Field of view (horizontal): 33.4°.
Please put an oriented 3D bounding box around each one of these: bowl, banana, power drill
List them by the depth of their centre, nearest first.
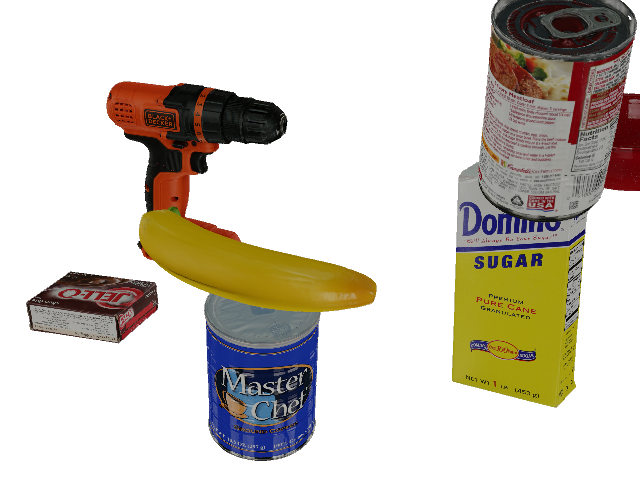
[{"bbox_3d":[-0.058,0.010,0.695,0.198,0.037,0.069,22,37,37],"label":"banana"},{"bbox_3d":[0.283,-0.087,0.977,0.162,0.055,0.162,-4,24,1],"label":"bowl"},{"bbox_3d":[-0.118,-0.063,1.055,0.185,0.188,0.057,11,30,20],"label":"power drill"}]

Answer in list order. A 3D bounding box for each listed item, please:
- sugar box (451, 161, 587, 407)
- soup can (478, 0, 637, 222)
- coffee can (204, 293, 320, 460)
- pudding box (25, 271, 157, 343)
[{"bbox_3d":[0.152,0.033,0.823,0.093,0.176,0.048,10,24,31],"label":"sugar box"},{"bbox_3d":[0.116,-0.068,0.538,0.068,0.102,0.068,-1,42,1],"label":"soup can"},{"bbox_3d":[-0.053,0.115,0.977,0.103,0.140,0.103,1,34,-1],"label":"coffee can"},{"bbox_3d":[-0.246,0.071,1.159,0.114,0.039,0.090,4,21,19],"label":"pudding box"}]
